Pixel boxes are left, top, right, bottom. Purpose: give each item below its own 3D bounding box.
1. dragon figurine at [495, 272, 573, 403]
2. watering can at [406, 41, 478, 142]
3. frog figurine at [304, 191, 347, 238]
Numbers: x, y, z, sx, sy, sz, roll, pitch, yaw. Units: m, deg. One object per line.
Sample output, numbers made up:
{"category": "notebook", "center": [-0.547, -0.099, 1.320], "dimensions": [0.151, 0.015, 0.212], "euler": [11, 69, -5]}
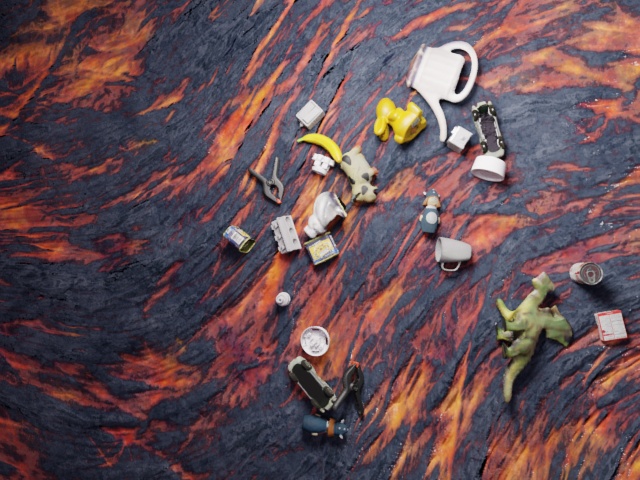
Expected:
{"category": "dragon figurine", "center": [0.683, 0.304, 1.631], "dimensions": [0.243, 0.122, 0.409], "euler": [-3, 93, 0]}
{"category": "watering can", "center": [0.397, -0.523, 1.749], "dimensions": [0.225, 0.103, 0.348], "euler": [22, 88, 11]}
{"category": "frog figurine", "center": [0.005, -0.088, 1.755], "dimensions": [0.159, 0.120, 0.140], "euler": [-29, 37, 10]}
